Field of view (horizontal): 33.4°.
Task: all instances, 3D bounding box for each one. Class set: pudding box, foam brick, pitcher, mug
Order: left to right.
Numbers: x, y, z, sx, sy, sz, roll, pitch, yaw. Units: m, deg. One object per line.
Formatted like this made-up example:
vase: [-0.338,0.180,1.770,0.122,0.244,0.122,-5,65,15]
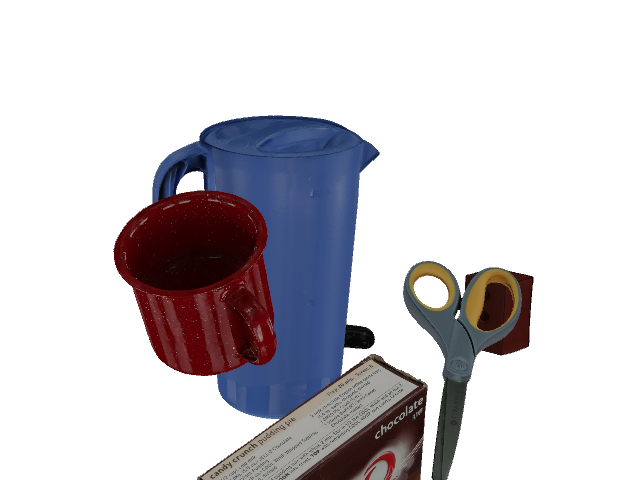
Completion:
mug: [-0.065,0.035,0.655,0.093,0.081,0.117,-35,48,-26]
pitcher: [-0.044,0.023,0.894,0.149,0.243,0.144,10,21,22]
pudding box: [-0.001,0.116,0.481,0.039,0.090,0.113,28,45,33]
foam brick: [0.183,0.073,1.104,0.053,0.078,0.051,13,19,42]

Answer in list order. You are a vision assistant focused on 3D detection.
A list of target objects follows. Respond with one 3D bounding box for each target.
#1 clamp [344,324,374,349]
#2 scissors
clamp: [-0.066,0.106,1.213,0.210,0.036,0.164,16,22,30]
scissors: [0.080,0.078,0.743,0.096,0.016,0.201,23,45,16]
